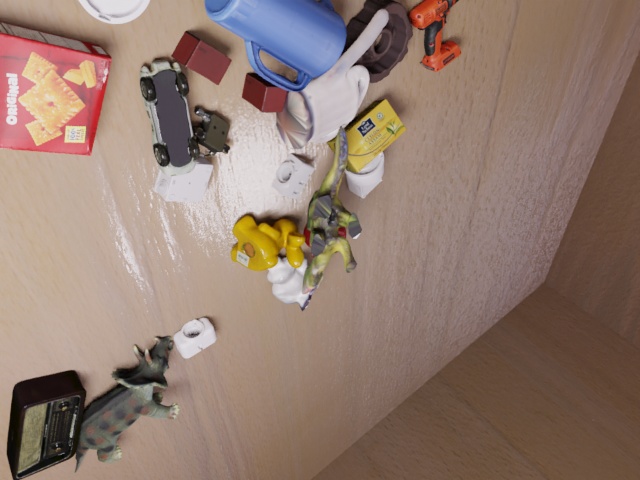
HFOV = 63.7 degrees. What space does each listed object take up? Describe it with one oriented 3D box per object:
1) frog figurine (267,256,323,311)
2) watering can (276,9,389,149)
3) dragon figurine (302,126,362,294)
[{"bbox_3d":[-0.088,0.098,1.391,0.158,0.125,0.136,31,110,-19],"label":"frog figurine"},{"bbox_3d":[0.021,-0.310,1.070,0.227,0.105,0.340,-32,162,-26],"label":"watering can"},{"bbox_3d":[0.004,-0.062,1.227,0.122,0.244,0.408,4,97,-20],"label":"dragon figurine"}]
